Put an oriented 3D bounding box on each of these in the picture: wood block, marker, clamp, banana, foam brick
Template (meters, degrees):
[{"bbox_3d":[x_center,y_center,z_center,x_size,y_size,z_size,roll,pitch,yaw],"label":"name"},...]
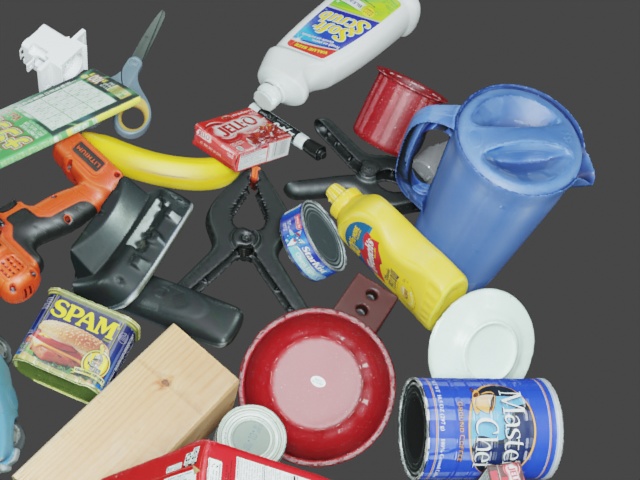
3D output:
[{"bbox_3d":[-0.180,0.191,1.007,0.091,0.090,0.205,39,60,12],"label":"wood block"},{"bbox_3d":[-0.038,-0.126,1.245,0.121,0.020,0.020,35,57,30],"label":"marker"},{"bbox_3d":[0.051,-0.082,1.248,0.171,0.039,0.120,14,63,-2],"label":"clamp"},{"bbox_3d":[-0.174,-0.086,1.206,0.197,0.037,0.069,6,32,-12],"label":"banana"},{"bbox_3d":[0.040,0.085,1.139,0.053,0.051,0.078,31,59,7],"label":"foam brick"},{"bbox_3d":[-0.091,0.010,1.164,0.164,0.036,0.210,1,58,-8],"label":"clamp"}]

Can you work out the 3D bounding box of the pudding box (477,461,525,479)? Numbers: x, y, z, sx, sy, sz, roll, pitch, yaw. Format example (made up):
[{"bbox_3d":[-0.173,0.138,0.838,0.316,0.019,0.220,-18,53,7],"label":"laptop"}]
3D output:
[{"bbox_3d":[0.173,0.273,1.021,0.039,0.114,0.090,-3,61,-10],"label":"pudding box"}]

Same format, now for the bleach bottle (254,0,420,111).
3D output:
[{"bbox_3d":[0.014,-0.234,1.307,0.103,0.068,0.250,36,58,13],"label":"bleach bottle"}]

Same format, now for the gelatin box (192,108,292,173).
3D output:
[{"bbox_3d":[-0.089,-0.115,1.217,0.073,0.030,0.089,36,39,29],"label":"gelatin box"}]

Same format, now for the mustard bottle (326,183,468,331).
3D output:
[{"bbox_3d":[0.074,0.006,1.156,0.058,0.096,0.192,-36,67,-19],"label":"mustard bottle"}]

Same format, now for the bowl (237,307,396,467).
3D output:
[{"bbox_3d":[-0.003,0.144,1.061,0.162,0.055,0.162,0,79,1],"label":"bowl"}]

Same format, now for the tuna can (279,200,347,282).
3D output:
[{"bbox_3d":[-0.008,0.001,1.160,0.034,0.086,0.086,-27,61,22],"label":"tuna can"}]

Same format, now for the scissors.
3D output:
[{"bbox_3d":[-0.210,-0.192,1.269,0.096,0.016,0.201,34,59,7],"label":"scissors"}]

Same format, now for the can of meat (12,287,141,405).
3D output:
[{"bbox_3d":[-0.243,0.108,1.063,0.102,0.057,0.084,23,61,2],"label":"can of meat"}]

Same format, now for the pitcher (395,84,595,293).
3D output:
[{"bbox_3d":[0.165,-0.046,1.130,0.144,0.243,0.149,-20,66,-22],"label":"pitcher"}]

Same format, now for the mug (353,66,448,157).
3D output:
[{"bbox_3d":[0.098,-0.147,1.262,0.093,0.081,0.117,36,18,32],"label":"mug"}]

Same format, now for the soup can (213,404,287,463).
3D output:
[{"bbox_3d":[-0.071,0.205,1.015,0.068,0.102,0.068,5,60,-9],"label":"soup can"}]

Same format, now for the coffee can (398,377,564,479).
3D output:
[{"bbox_3d":[0.159,0.189,1.073,0.140,0.103,0.103,2,60,-11],"label":"coffee can"}]

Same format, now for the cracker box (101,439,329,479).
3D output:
[{"bbox_3d":[-0.061,0.242,0.911,0.213,0.164,0.072,25,53,-33],"label":"cracker box"}]

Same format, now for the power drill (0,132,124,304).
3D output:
[{"bbox_3d":[-0.316,-0.041,1.136,0.184,0.057,0.187,41,62,16],"label":"power drill"}]
